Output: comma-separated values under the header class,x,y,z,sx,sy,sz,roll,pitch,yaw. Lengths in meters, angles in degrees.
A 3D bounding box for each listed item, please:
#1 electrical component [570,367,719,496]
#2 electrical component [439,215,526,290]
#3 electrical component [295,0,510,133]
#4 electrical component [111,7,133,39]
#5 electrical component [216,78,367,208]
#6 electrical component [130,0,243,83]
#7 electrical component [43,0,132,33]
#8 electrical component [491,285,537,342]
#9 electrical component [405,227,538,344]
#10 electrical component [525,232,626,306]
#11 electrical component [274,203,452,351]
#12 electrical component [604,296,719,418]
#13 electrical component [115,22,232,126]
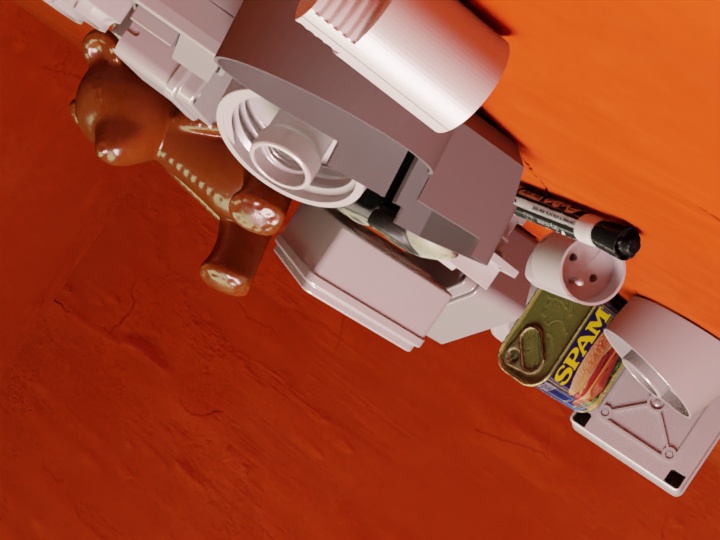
class,x,y,z,sx,sy,sz,roll,pitch,yaw
electrical component,0.252,0.116,0.908,0.109,0.108,0.056,34,177,21
electrical component,0.079,-0.029,0.736,0.042,0.063,0.081,34,180,-34
electrical component,0.011,-0.091,0.394,0.081,0.043,0.043,34,179,-23
electrical component,-0.176,-0.206,0.979,0.100,0.048,0.100,34,179,-11
electrical component,-0.034,-0.083,0.636,0.108,0.060,0.108,23,152,13
electrical component,-0.086,-0.143,0.587,0.062,0.061,0.096,34,179,-12
electrical component,-0.227,-0.236,0.796,0.105,0.060,0.186,34,179,-29
electrical component,0.136,0.021,0.960,0.051,0.080,0.080,39,-177,35
electrical component,0.082,0.006,0.868,0.057,0.078,0.113,31,150,-23
electrical component,0.135,-0.004,0.696,0.043,0.043,0.081,34,179,-12
electrical component,0.000,0.000,0.826,0.109,0.056,0.108,32,-174,-25
electrical component,0.233,0.060,0.799,0.099,0.064,0.099,48,180,0
electrical component,-0.106,-0.145,0.704,0.057,0.078,0.113,37,179,0
